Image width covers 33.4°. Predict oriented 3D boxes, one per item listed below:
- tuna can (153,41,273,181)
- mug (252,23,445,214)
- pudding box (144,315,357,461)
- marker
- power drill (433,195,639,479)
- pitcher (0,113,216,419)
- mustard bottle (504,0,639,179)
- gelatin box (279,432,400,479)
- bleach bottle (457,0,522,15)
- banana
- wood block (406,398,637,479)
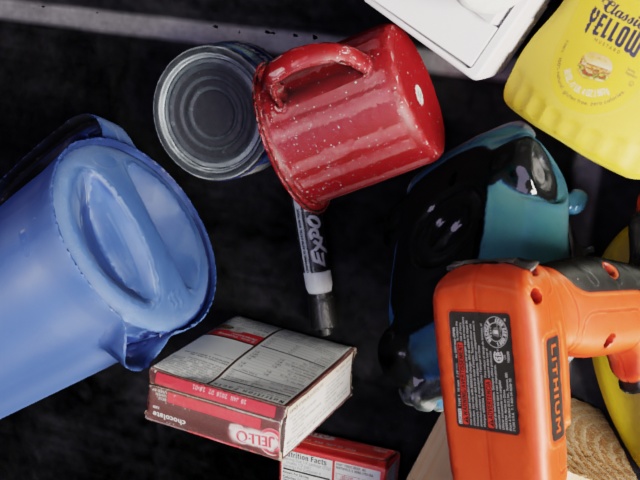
[{"bbox_3d":[-0.060,-0.080,0.663,0.086,0.033,0.086,5,104,22],"label":"tuna can"},{"bbox_3d":[0.014,-0.075,0.592,0.082,0.117,0.093,-19,60,21],"label":"mug"},{"bbox_3d":[-0.039,0.086,0.647,0.090,0.113,0.039,14,109,20],"label":"pudding box"},{"bbox_3d":[-0.004,0.001,0.665,0.020,0.020,0.121,-5,99,24],"label":"marker"},{"bbox_3d":[0.139,0.067,0.499,0.057,0.187,0.184,-6,92,50],"label":"power drill"},{"bbox_3d":[-0.198,0.036,0.707,0.243,0.149,0.145,-29,104,29],"label":"pitcher"},{"bbox_3d":[0.175,-0.132,0.535,0.096,0.058,0.192,39,114,33],"label":"mustard bottle"},{"bbox_3d":[0.012,0.172,0.691,0.073,0.030,0.089,9,107,23],"label":"gelatin box"},{"bbox_3d":[0.055,-0.240,0.518,0.103,0.068,0.251,-31,77,24],"label":"bleach bottle"},{"bbox_3d":[0.187,0.074,0.589,0.070,0.037,0.198,-7,99,25],"label":"banana"},{"bbox_3d":[0.087,0.188,0.614,0.090,0.090,0.206,20,111,-10],"label":"wood block"}]
